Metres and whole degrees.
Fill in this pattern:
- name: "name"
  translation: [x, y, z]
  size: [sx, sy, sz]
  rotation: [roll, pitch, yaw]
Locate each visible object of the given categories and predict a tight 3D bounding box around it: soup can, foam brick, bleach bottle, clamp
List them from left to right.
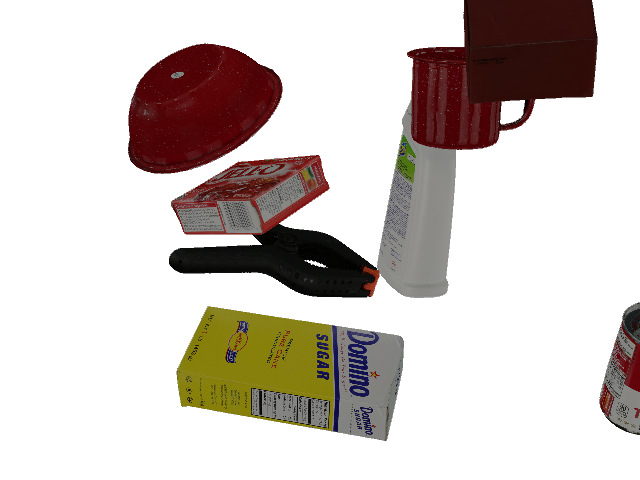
- name: "clamp"
  translation: [-0.045, 0.016, 1.101]
  size: [0.210, 0.036, 0.164]
  rotation: [23, 34, 9]
- name: "bleach bottle"
  translation: [0.122, -0.067, 1.240]
  size: [0.068, 0.251, 0.103]
  rotation: [-2, 23, -21]
- name: "foam brick"
  translation: [0.129, -0.122, 0.661]
  size: [0.078, 0.051, 0.053]
  rotation: [-2, -35, 7]
- name: "soup can"
  translation: [0.291, 0.115, 0.949]
  size: [0.068, 0.102, 0.068]
  rotation: [3, 35, -2]

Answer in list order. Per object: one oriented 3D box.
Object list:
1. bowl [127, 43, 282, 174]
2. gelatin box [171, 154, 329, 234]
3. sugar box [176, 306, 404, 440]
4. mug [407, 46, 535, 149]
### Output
- name: "bowl"
  translation: [-0.120, -0.135, 0.997]
  size: [0.162, 0.055, 0.162]
  rotation: [-18, 38, 14]
- name: "gelatin box"
  translation: [-0.050, -0.033, 0.756]
  size: [0.089, 0.030, 0.073]
  rotation: [1, 27, 45]
- name: "sugar box"
  translation: [-0.023, 0.108, 0.893]
  size: [0.176, 0.048, 0.093]
  rotation: [6, 35, 10]
- name: "mug"
  translation: [0.136, -0.130, 0.974]
  size: [0.117, 0.081, 0.093]
  rotation: [4, 18, 12]
